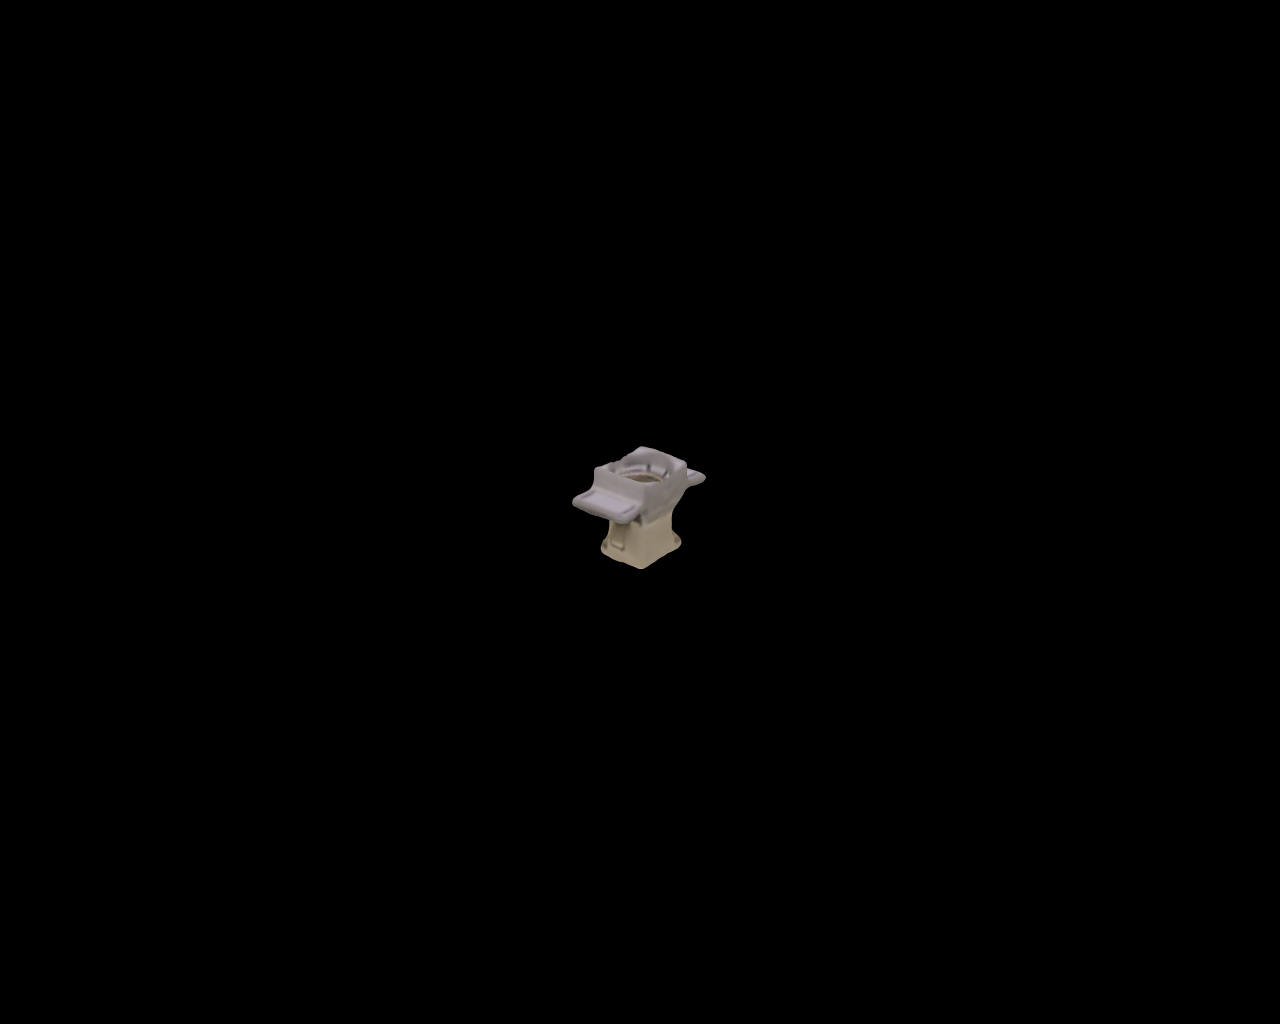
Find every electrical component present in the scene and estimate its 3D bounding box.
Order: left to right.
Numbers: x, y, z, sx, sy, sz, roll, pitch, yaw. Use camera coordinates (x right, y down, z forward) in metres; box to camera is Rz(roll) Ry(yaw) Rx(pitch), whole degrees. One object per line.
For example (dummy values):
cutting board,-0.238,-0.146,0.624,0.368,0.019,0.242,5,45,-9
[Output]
electrical component,0.001,-0.003,0.650,0.042,0.063,0.081,21,33,36
